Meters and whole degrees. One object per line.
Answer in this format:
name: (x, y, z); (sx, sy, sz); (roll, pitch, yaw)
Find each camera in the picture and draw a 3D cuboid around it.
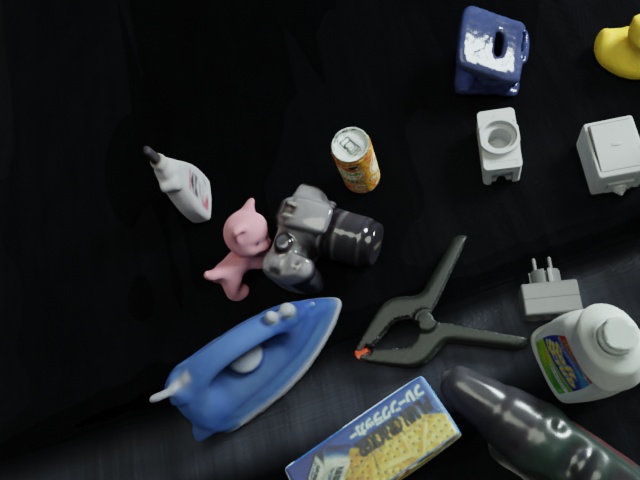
camera: (0.007, 0.003, 0.774); (0.136, 0.101, 0.143); (15, 75, 19)

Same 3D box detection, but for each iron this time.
iron: (-0.090, 0.140, 0.727); (0.258, 0.142, 0.118); (-38, 66, -1)

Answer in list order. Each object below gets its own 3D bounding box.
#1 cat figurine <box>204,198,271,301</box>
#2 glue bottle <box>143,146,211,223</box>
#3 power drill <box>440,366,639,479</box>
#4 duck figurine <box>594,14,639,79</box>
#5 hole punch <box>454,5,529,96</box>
cat figurine: (-0.112, 0.011, 0.791); (0.067, 0.118, 0.128); (38, 84, 23)
glue bottle: (-0.205, -0.088, 0.819); (0.037, 0.173, 0.078); (-14, 68, 9)
power drill: (0.227, 0.213, 0.586); (0.229, 0.209, 0.076); (30, 81, 22)
duck figurine: (0.430, -0.272, 0.773); (0.104, 0.086, 0.077); (23, 78, 20)
hole punch: (0.245, -0.271, 0.816); (0.101, 0.091, 0.109); (6, 73, 16)
